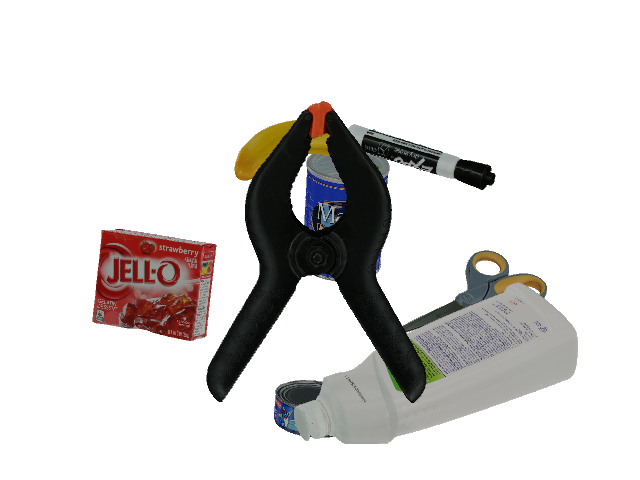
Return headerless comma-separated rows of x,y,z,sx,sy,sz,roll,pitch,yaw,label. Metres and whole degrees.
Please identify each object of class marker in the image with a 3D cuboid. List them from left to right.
0.074,-0.063,0.800,0.121,0.020,0.020,20,9,26,marker

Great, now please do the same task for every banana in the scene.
-0.020,-0.098,1.126,0.197,0.037,0.070,-7,49,-41,banana

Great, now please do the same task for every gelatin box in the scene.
-0.128,0.033,0.815,0.089,0.073,0.030,9,5,19,gelatin box

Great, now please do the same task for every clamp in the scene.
-0.011,0.013,0.580,0.120,0.171,0.039,-9,6,-5,clamp

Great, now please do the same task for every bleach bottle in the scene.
0.092,0.113,0.917,0.250,0.068,0.103,-16,32,-21,bleach bottle

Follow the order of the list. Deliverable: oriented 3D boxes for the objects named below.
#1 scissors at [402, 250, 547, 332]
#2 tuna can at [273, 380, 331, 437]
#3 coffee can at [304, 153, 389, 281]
0.144,0.050,1.100,0.201,0.016,0.096,-6,40,-29,scissors
-0.008,0.182,1.153,0.086,0.034,0.086,5,12,-1,tuna can
0.030,-0.033,1.342,0.103,0.140,0.103,3,27,-1,coffee can
